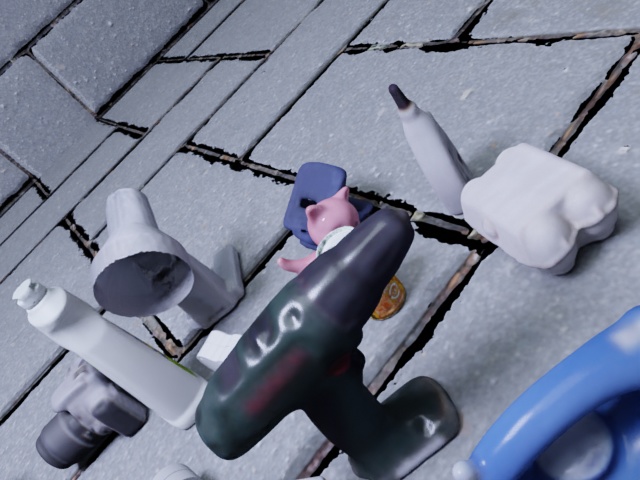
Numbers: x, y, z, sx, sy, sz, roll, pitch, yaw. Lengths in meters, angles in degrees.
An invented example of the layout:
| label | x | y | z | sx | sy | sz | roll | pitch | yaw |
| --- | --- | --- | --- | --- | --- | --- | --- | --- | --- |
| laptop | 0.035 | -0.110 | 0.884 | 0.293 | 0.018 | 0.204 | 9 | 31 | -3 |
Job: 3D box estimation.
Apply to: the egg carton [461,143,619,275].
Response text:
| label | x | y | z | sx | sy | sz | roll | pitch | yaw |
| --- | --- | --- | --- | --- | --- | --- | --- | --- | --- |
| egg carton | 0.209 | -0.033 | 0.565 | 0.107 | 0.070 | 0.150 | -42 | 33 | 0 |

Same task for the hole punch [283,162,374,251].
| label | x | y | z | sx | sy | sz | roll | pitch | yaw |
| --- | --- | --- | --- | --- | --- | --- | --- | --- | --- |
| hole punch | 0.000 | -0.043 | 0.771 | 0.101 | 0.091 | 0.108 | -53 | 35 | -15 |

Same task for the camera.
| label | x | y | z | sx | sy | sz | roll | pitch | yaw |
| --- | --- | --- | --- | --- | --- | --- | --- | --- | --- |
| camera | -0.328 | 0.231 | 0.790 | 0.137 | 0.101 | 0.142 | -45 | 33 | -5 |

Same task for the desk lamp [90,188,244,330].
| label | x | y | z | sx | sy | sz | roll | pitch | yaw |
| --- | --- | --- | --- | --- | --- | --- | --- | --- | --- |
| desk lamp | -0.211 | 0.034 | 0.789 | 0.118 | 0.214 | 0.203 | -36 | 34 | 10 |

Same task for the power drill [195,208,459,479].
| label | x | y | z | sx | sy | sz | roll | pitch | yaw |
| --- | --- | --- | --- | --- | --- | --- | --- | --- | --- |
| power drill | 0.024 | 0.108 | 0.467 | 0.229 | 0.209 | 0.075 | -40 | 33 | 3 |

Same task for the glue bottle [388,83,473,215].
| label | x | y | z | sx | sy | sz | roll | pitch | yaw |
| --- | --- | --- | --- | --- | --- | --- | --- | --- | --- |
| glue bottle | 0.123 | -0.108 | 0.644 | 0.037 | 0.174 | 0.078 | -24 | 37 | 25 |

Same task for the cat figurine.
| label | x | y | z | sx | sy | sz | roll | pitch | yaw |
| --- | --- | --- | --- | --- | --- | --- | --- | --- | --- |
| cat figurine | 0.006 | 0.002 | 0.689 | 0.128 | 0.118 | 0.067 | -40 | 33 | 3 |

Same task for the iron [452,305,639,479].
| label | x | y | z | sx | sy | sz | roll | pitch | yaw |
| --- | --- | --- | --- | --- | --- | --- | --- | --- | --- |
| iron | 0.155 | 0.135 | 0.363 | 0.258 | 0.142 | 0.118 | -40 | 33 | 3 |
